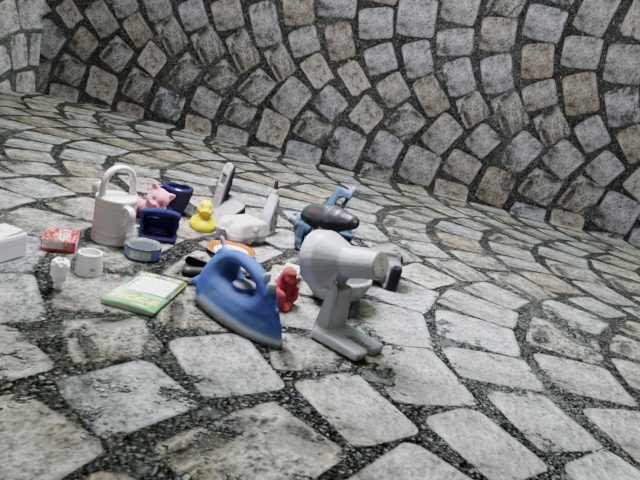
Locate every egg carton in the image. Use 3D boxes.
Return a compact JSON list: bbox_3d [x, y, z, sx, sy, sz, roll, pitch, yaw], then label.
[{"bbox_3d":[-0.221,-0.028,1.641,0.107,0.069,0.151,24,19,33],"label":"egg carton"}]

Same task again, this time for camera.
[{"bbox_3d":[0.149,0.062,1.572,0.137,0.101,0.143,10,16,-12],"label":"camera"}]

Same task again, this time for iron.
[{"bbox_3d":[-0.146,0.096,1.147,0.119,0.141,0.257,-4,23,-46],"label":"iron"}]

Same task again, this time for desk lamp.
[{"bbox_3d":[0.049,0.100,1.157,0.202,0.213,0.118,24,19,34],"label":"desk lamp"}]

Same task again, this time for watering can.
[{"bbox_3d":[-0.505,-0.092,1.404,0.172,0.194,0.101,18,17,16],"label":"watering can"}]

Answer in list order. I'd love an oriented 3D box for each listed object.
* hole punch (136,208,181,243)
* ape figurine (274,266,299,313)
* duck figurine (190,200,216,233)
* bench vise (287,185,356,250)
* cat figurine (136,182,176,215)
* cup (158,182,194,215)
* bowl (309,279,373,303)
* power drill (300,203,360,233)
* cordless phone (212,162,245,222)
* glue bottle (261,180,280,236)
[{"bbox_3d":[-0.426,-0.050,1.513,0.109,0.091,0.101,8,17,-18],"label":"hole punch"},{"bbox_3d":[-0.075,0.103,1.270,0.078,0.092,0.075,-2,22,-42],"label":"ape figurine"},{"bbox_3d":[-0.338,-0.077,1.682,0.078,0.086,0.104,9,17,-15],"label":"duck figurine"},{"bbox_3d":[0.017,-0.062,1.672,0.208,0.220,0.121,8,17,-16],"label":"bench vise"},{"bbox_3d":[-0.482,-0.112,1.628,0.127,0.118,0.067,15,16,6],"label":"cat figurine"},{"bbox_3d":[-0.447,-0.122,1.732,0.118,0.095,0.091,6,18,-25],"label":"cup"},{"bbox_3d":[0.036,0.109,1.370,0.167,0.075,0.167,12,16,-3],"label":"bowl"},{"bbox_3d":[0.013,0.005,1.462,0.076,0.208,0.228,3,19,-32],"label":"power drill"},{"bbox_3d":[-0.280,-0.136,1.750,0.094,0.185,0.147,-1,21,-40],"label":"cordless phone"},{"bbox_3d":[-0.147,-0.101,1.760,0.037,0.173,0.078,17,16,13],"label":"glue bottle"}]
